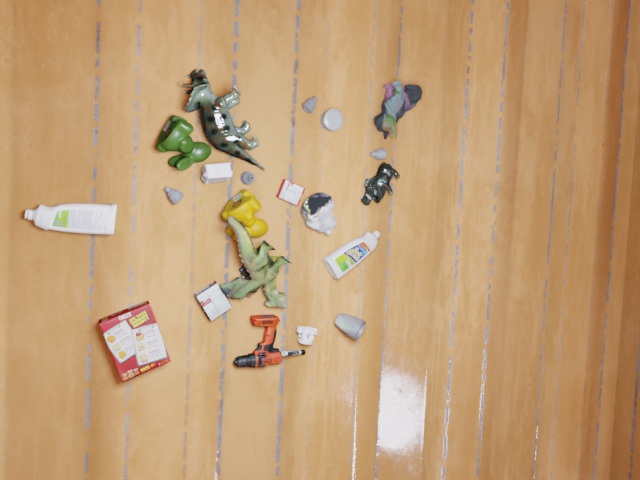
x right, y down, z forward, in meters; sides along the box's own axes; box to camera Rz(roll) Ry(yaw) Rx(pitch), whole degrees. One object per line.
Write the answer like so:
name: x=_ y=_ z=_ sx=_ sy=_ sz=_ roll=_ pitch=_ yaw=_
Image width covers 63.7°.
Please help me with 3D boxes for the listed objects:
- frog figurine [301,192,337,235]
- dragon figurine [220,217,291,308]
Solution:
frog figurine: x=0.006 y=-0.097 z=1.932 sx=0.123 sy=0.139 sz=0.156 roll=20 pitch=-19 yaw=29
dragon figurine: x=-0.243 y=0.109 z=1.789 sx=0.405 sy=0.243 sz=0.124 roll=41 pitch=-1 yaw=-32
